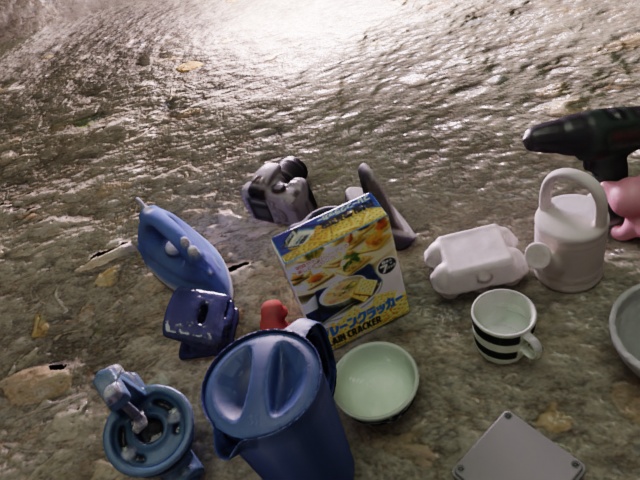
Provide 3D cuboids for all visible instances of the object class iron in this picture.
[{"bbox_3d":[-0.254,0.014,1.049,0.119,0.142,0.257,-40,47,-22],"label":"iron"}]

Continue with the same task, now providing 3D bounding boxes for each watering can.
[{"bbox_3d":[0.359,-0.016,0.823,0.100,0.194,0.173,8,49,26],"label":"watering can"}]

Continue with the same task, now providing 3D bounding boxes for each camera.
[{"bbox_3d":[-0.070,-0.110,1.143,0.142,0.101,0.137,12,51,30],"label":"camera"}]

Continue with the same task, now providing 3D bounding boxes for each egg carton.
[{"bbox_3d":[0.244,0.036,0.903,0.150,0.069,0.107,-14,43,5],"label":"egg carton"}]

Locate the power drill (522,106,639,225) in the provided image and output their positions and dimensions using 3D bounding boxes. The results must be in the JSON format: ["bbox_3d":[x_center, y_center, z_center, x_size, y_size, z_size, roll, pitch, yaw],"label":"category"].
[{"bbox_3d":[0.427,-0.114,0.889,0.229,0.209,0.075,-17,42,2],"label":"power drill"}]

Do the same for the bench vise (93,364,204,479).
[{"bbox_3d":[-0.261,0.231,0.769,0.206,0.220,0.122,16,53,32],"label":"bench vise"}]

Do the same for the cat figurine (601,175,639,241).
[{"bbox_3d":[0.486,-0.044,0.864,0.067,0.118,0.127,-27,43,-9],"label":"cat figurine"}]

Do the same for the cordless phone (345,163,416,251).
[{"bbox_3d":[0.091,-0.074,0.985,0.094,0.185,0.147,-26,43,-8],"label":"cordless phone"}]

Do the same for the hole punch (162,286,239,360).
[{"bbox_3d":[-0.194,0.131,0.944,0.101,0.091,0.108,-8,44,12],"label":"hole punch"}]

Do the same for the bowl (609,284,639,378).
[{"bbox_3d":[0.454,0.133,0.724,0.167,0.075,0.167,-10,43,10],"label":"bowl"}]

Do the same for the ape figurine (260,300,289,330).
[{"bbox_3d":[-0.065,0.130,0.899,0.076,0.092,0.077,-38,46,-19],"label":"ape figurine"}]

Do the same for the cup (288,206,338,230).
[{"bbox_3d":[0.009,0.004,1.001,0.117,0.095,0.091,-4,45,16],"label":"cup"}]
